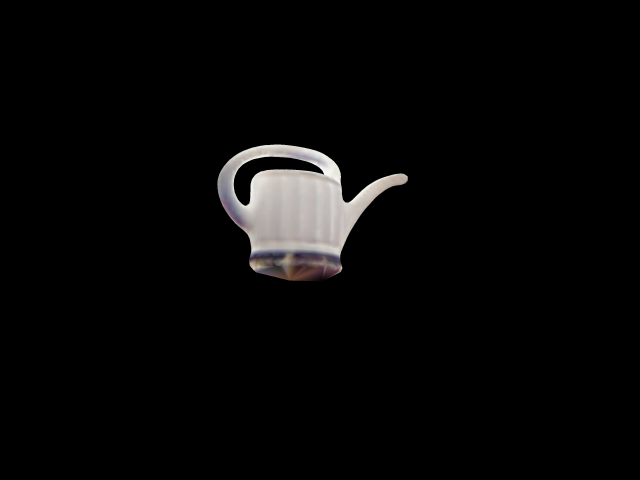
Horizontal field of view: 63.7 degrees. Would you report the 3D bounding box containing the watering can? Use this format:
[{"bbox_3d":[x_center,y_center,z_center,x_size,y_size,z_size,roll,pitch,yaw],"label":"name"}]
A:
[{"bbox_3d":[0.003,-0.043,0.850,0.347,0.227,0.103,5,-14,-23],"label":"watering can"}]
